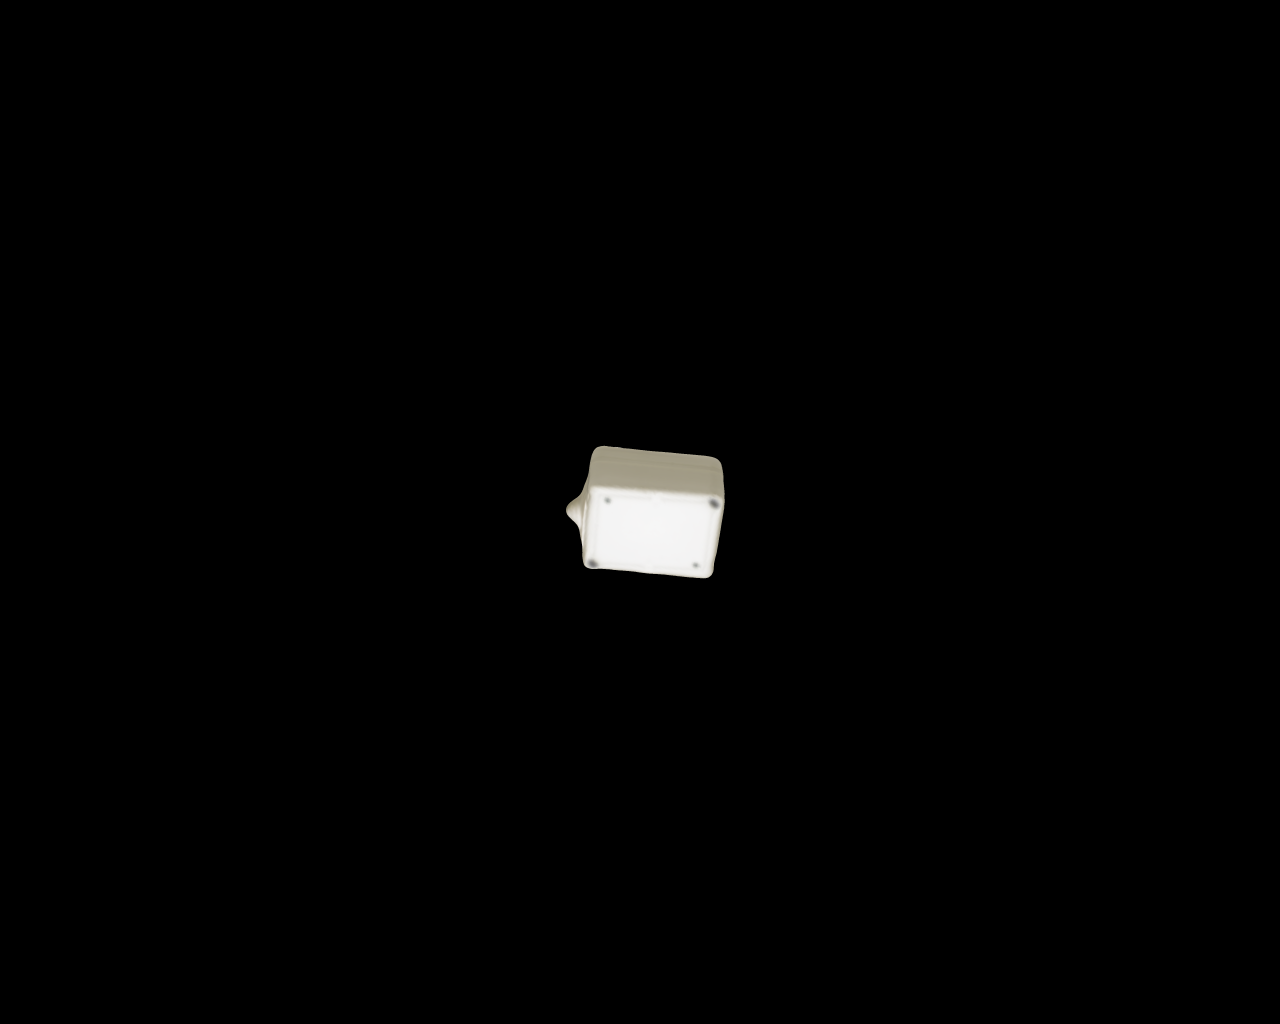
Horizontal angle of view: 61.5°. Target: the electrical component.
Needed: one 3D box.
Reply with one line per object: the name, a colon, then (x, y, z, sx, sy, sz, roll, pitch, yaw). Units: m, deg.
electrical component: (0.001, -0.003, 0.650, 0.096, 0.061, 0.061, 5, 31, -3)
